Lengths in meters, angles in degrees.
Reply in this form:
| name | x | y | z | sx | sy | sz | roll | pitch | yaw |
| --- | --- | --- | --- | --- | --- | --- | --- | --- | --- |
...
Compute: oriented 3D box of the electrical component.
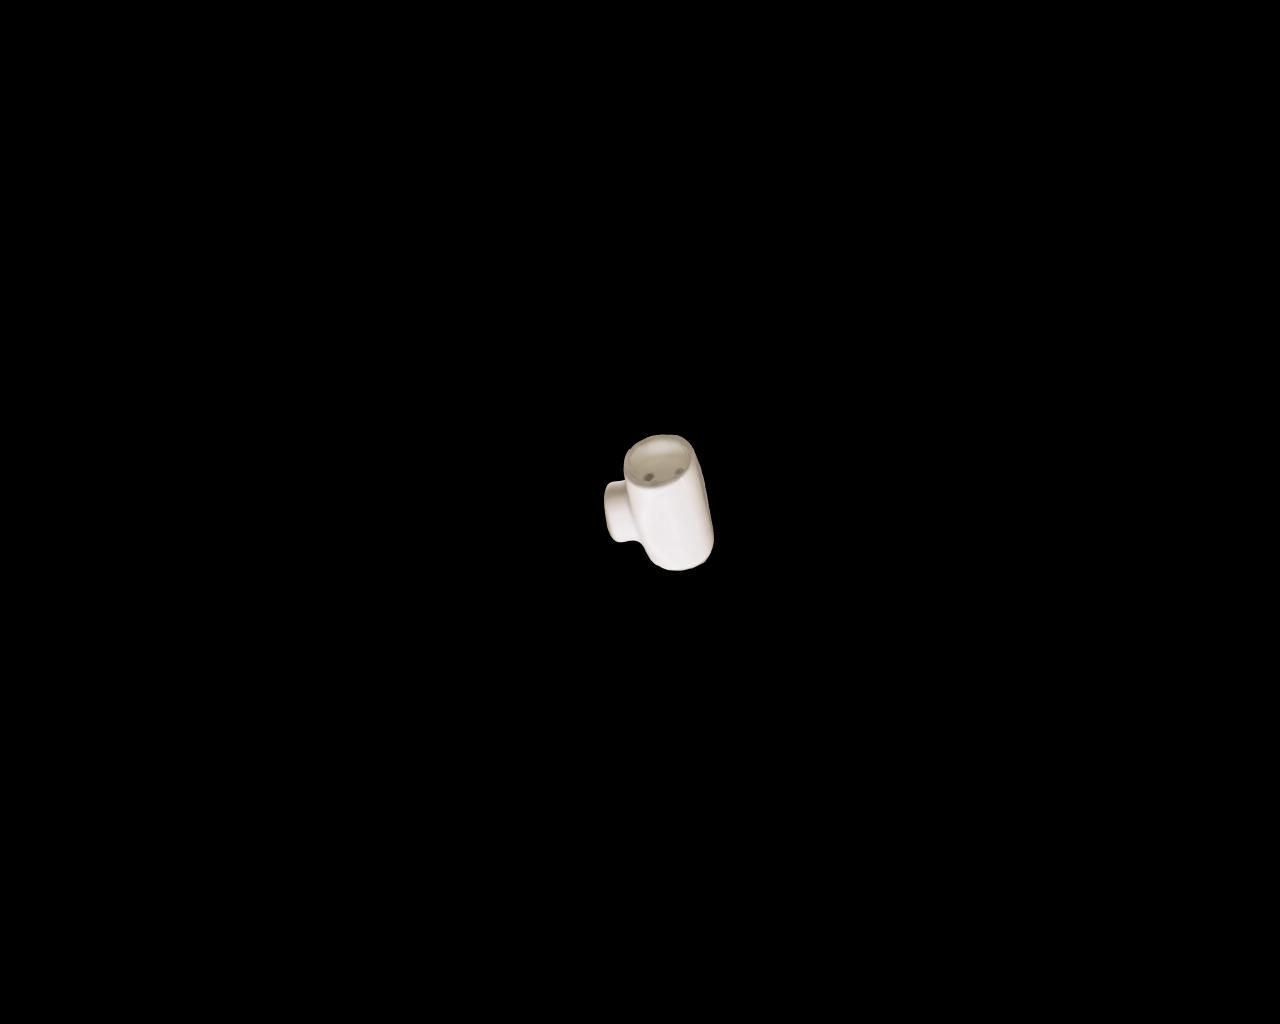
| name | x | y | z | sx | sy | sz | roll | pitch | yaw |
| --- | --- | --- | --- | --- | --- | --- | --- | --- | --- |
| electrical component | 0.001 | -0.003 | 0.650 | 0.079 | 0.044 | 0.077 | -8 | -43 | 9 |
